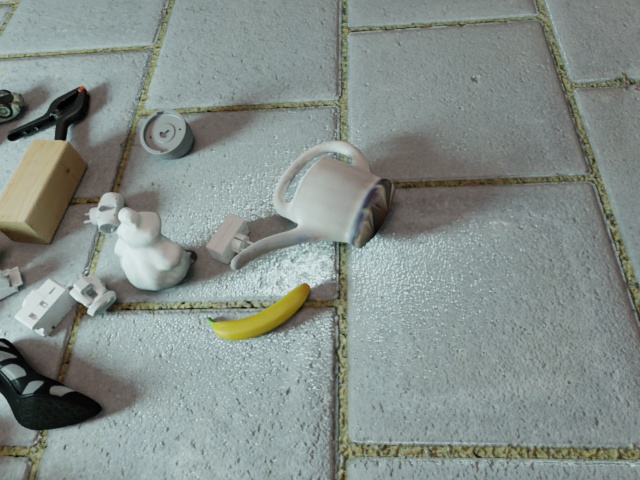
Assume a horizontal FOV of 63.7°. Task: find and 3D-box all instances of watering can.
[{"bbox_3d":[0.003,-0.049,0.969,0.225,0.102,0.354,22,63,19],"label":"watering can"}]

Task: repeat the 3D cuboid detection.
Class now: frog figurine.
[{"bbox_3d":[-0.311,0.018,0.934,0.138,0.156,0.125,19,65,18],"label":"frog figurine"}]
